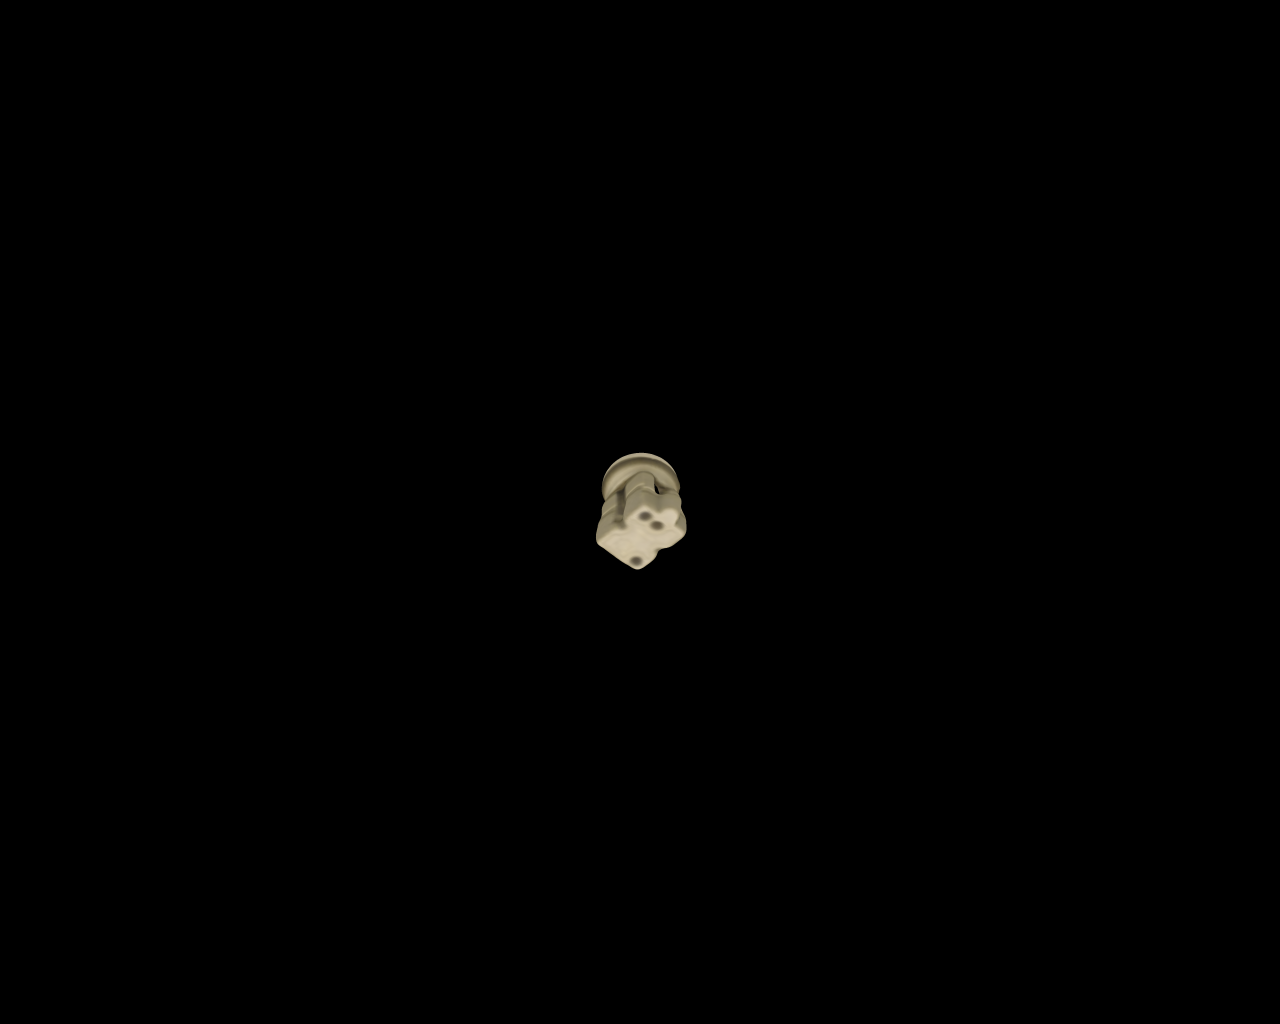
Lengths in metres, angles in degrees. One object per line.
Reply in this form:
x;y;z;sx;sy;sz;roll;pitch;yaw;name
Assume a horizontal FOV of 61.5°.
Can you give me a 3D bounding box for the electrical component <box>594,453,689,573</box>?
0.001;-0.003;0.650;0.048;0.055;0.066;36;-58;-27;electrical component
